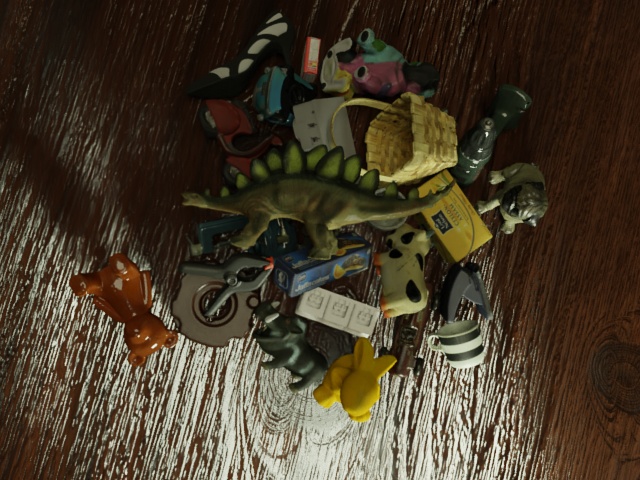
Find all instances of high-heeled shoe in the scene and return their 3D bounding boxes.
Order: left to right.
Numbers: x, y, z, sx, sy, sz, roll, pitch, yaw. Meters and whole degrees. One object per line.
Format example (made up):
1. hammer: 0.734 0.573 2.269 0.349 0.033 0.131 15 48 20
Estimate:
1. high-heeled shoe: -0.165 -0.380 1.090 0.249 0.086 0.145 -16 79 -7

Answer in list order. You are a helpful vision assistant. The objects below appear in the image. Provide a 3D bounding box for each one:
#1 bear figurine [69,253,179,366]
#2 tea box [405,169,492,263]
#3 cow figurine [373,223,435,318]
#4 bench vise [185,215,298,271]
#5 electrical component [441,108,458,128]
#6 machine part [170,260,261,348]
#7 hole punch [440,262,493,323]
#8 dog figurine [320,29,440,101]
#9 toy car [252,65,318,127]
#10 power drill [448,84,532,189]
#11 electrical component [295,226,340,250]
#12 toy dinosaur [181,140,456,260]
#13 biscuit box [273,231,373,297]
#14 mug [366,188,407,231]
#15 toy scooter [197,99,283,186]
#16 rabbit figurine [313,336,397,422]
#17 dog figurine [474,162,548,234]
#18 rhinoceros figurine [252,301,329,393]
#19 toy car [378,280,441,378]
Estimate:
1. bear figurine: -0.360 0.135 1.008 0.120 0.132 0.196 -25 83 -2
2. tea box: 0.260 -0.047 1.105 0.098 0.068 0.169 -36 91 -7
3. cow figurine: 0.171 0.050 1.060 0.127 0.085 0.195 -7 58 8
4. bench vise: -0.134 -0.028 1.031 0.241 0.129 0.223 -14 108 -24
5. electrical component: 0.242 -0.236 1.140 0.094 0.021 0.063 -35 90 -7
6. machine part: -0.205 0.126 1.056 0.179 0.056 0.179 0 86 -4
7. hole punch: 0.280 0.104 1.068 0.092 0.142 0.115 -12 89 8
8. dog figurine: 0.134 -0.329 1.103 0.219 0.192 0.108 11 81 -39
9. toy car: -0.079 -0.282 1.069 0.103 0.161 0.109 12 96 32
10. power drill: 0.336 -0.212 1.057 0.086 0.231 0.207 29 65 10
11. electrical component: -0.002 -0.002 1.062 0.045 0.102 0.078 11 81 34
12. toy dinosaur: 0.000 -0.067 0.934 0.472 0.105 0.198 6 98 -8
13. biscuit box: 0.007 0.044 1.024 0.202 0.059 0.063 -19 44 -37
14. mug: 0.114 -0.059 1.073 0.110 0.107 0.081 28 82 1
15. toy scooter: -0.156 -0.208 1.076 0.135 0.075 0.183 -25 92 -6
16. rabbit figurine: 0.076 0.274 1.013 0.122 0.173 0.162 36 88 2
17. dog figurine: 0.413 -0.100 1.062 0.121 0.190 0.172 26 82 -3
18. rhinoceros figurine: -0.062 0.202 1.032 0.112 0.073 0.190 -38 101 12
19. toy car: 0.181 0.177 1.083 0.089 0.053 0.202 17 86 12
